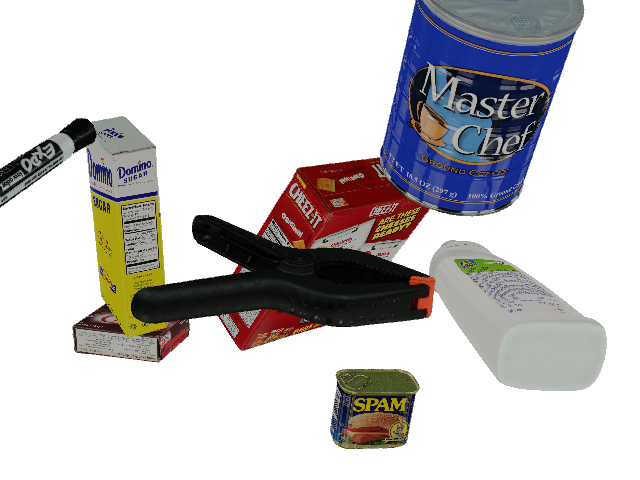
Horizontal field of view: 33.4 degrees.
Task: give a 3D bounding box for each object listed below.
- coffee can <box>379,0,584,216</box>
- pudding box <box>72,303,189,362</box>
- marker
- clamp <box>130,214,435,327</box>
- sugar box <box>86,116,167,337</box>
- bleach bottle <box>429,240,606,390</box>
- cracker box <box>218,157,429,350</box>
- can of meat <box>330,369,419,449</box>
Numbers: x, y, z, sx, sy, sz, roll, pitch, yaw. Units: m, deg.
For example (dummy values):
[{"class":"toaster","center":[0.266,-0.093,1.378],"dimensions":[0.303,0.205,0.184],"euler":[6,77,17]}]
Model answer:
[{"class":"coffee can","center":[0.101,-0.101,0.696],"dimensions":[0.102,0.140,0.103],"euler":[6,42,-5]},{"class":"pudding box","center":[-0.225,0.109,1.274],"dimensions":[0.114,0.039,0.090],"euler":[3,15,16]},{"class":"marker","center":[-0.175,-0.047,0.654],"dimensions":[0.020,0.020,0.121],"euler":[0,28,26]},{"class":"clamp","center":[-0.022,0.024,0.794],"dimensions":[0.210,0.036,0.164],"euler":[4,24,1]},{"class":"sugar box","center":[-0.174,-0.013,0.952],"dimensions":[0.048,0.176,0.093],"euler":[-14,28,-23]},{"class":"bleach bottle","center":[0.171,0.056,1.014],"dimensions":[0.102,0.068,0.251],"euler":[3,19,-13]},{"class":"cracker box","center":[0.002,0.010,1.114],"dimensions":[0.163,0.072,0.214],"euler":[-12,-34,-44]},{"class":"can of meat","center":[0.065,0.211,1.332],"dimensions":[0.102,0.084,0.057],"euler":[2,22,-14]}]
